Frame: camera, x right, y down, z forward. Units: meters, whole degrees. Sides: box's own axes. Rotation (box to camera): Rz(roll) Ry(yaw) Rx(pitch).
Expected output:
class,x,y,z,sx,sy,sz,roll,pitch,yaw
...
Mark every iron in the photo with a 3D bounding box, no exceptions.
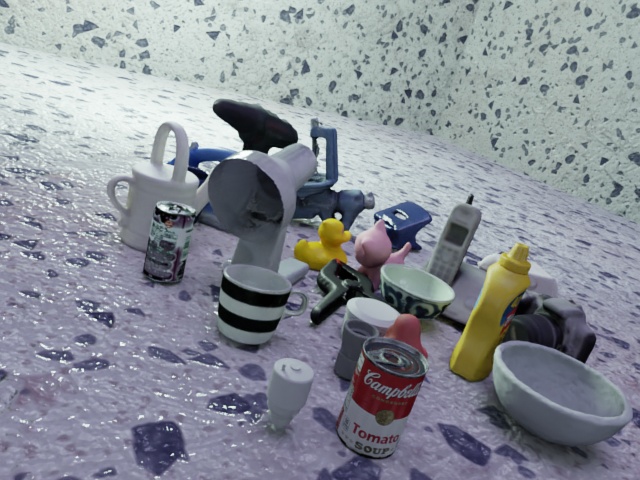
class,x,y,z,sx,sy,sz,roll,pitch,yaw
iron,-0.198,-0.114,1.069,0.258,0.141,0.119,21,19,11

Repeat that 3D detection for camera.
class,x,y,z,sx,sy,sz,roll,pitch,yaw
camera,0.336,0.133,0.893,0.137,0.101,0.142,3,23,-35

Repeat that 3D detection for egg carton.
class,x,y,z,sx,sy,sz,roll,pitch,yaw
egg carton,0.390,0.081,1.136,0.150,0.069,0.107,13,19,-11

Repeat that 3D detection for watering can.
class,x,y,z,sx,sy,sz,roll,pitch,yaw
watering can,-0.231,-0.086,0.877,0.100,0.194,0.173,26,21,25

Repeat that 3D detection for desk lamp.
class,x,y,z,sx,sy,sz,roll,pitch,yaw
desk lamp,-0.076,-0.035,0.835,0.117,0.213,0.204,22,19,16

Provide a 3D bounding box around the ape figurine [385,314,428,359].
class,x,y,z,sx,sy,sz,roll,pitch,yaw
ape figurine,0.100,0.133,0.704,0.078,0.092,0.076,17,19,0

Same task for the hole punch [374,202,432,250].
class,x,y,z,sx,sy,sz,roll,pitch,yaw
hole punch,0.175,-0.035,1.243,0.101,0.091,0.108,5,22,-31

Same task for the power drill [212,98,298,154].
class,x,y,z,sx,sy,sz,roll,pitch,yaw
power drill,-0.148,-0.183,1.200,0.075,0.208,0.230,30,23,34

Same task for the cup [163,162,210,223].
class,x,y,z,sx,sy,sz,roll,pitch,yaw
cup,-0.245,-0.079,1.001,0.117,0.095,0.092,24,20,19

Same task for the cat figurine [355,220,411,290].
class,x,y,z,sx,sy,sz,roll,pitch,yaw
cat figurine,0.103,0.025,0.970,0.128,0.118,0.067,4,23,-33

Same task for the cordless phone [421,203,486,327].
class,x,y,z,sx,sy,sz,roll,pitch,yaw
cordless phone,0.245,0.043,0.937,0.147,0.185,0.094,25,20,22

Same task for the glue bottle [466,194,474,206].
class,x,y,z,sx,sy,sz,roll,pitch,yaw
glue bottle,0.269,-0.009,1.124,0.037,0.173,0.078,26,21,25

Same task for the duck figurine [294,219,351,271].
class,x,y,z,sx,sy,sz,roll,pitch,yaw
duck figurine,0.009,0.004,1.000,0.105,0.086,0.077,5,22,-32

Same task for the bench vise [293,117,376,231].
class,x,y,z,sx,sy,sz,roll,pitch,yaw
bench vise,0.016,-0.132,1.182,0.208,0.220,0.121,11,20,-17

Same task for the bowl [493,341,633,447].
class,x,y,z,sx,sy,sz,roll,pitch,yaw
bowl,0.283,0.198,0.703,0.167,0.075,0.167,15,19,-5
